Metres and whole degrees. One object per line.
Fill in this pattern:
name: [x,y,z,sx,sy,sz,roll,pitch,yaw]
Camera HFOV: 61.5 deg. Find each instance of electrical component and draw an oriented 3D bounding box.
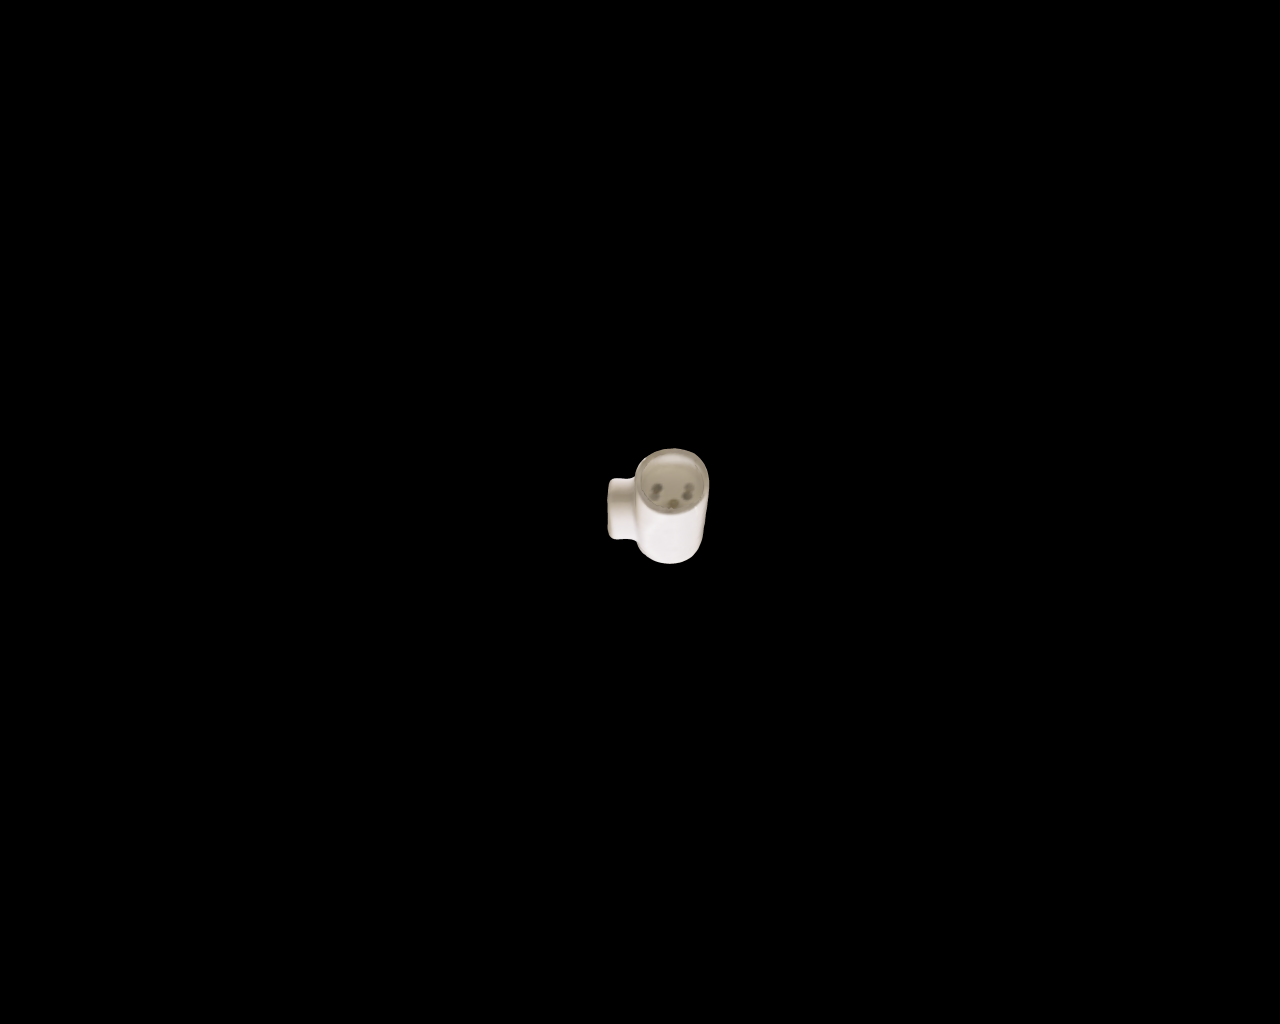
electrical component: [0.001,-0.003,0.650,0.079,0.044,0.077,0,-25,0]
